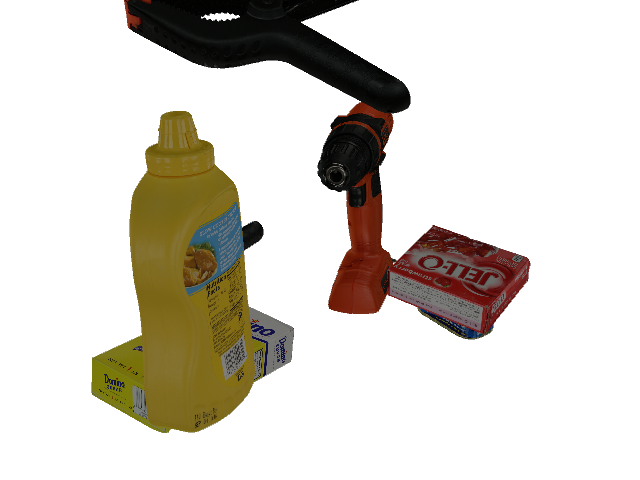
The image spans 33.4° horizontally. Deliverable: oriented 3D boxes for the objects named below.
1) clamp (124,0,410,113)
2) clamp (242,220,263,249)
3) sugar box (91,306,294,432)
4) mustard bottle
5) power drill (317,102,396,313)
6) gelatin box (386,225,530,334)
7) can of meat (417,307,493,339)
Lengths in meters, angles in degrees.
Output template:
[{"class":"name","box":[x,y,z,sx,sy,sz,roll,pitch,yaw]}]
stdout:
[{"class":"clamp","box":[-0.031,-0.147,0.741,0.210,0.164,0.036,-1,-42,-3]},{"class":"clamp","box":[-0.138,0.025,1.246,0.120,0.039,0.171,-6,38,18]},{"class":"sugar box","box":[-0.114,0.109,0.981,0.093,0.048,0.175,22,31,31]},{"class":"mustard bottle","box":[-0.080,0.015,0.662,0.058,0.192,0.096,6,23,22]},{"class":"power drill","box":[0.036,-0.028,1.025,0.057,0.188,0.184,5,24,14]},{"class":"gelatin box","box":[0.108,0.028,0.836,0.089,0.030,0.073,21,41,28]},{"class":"can of meat","box":[0.162,0.058,1.257,0.057,0.084,0.102,-23,39,-34]}]
